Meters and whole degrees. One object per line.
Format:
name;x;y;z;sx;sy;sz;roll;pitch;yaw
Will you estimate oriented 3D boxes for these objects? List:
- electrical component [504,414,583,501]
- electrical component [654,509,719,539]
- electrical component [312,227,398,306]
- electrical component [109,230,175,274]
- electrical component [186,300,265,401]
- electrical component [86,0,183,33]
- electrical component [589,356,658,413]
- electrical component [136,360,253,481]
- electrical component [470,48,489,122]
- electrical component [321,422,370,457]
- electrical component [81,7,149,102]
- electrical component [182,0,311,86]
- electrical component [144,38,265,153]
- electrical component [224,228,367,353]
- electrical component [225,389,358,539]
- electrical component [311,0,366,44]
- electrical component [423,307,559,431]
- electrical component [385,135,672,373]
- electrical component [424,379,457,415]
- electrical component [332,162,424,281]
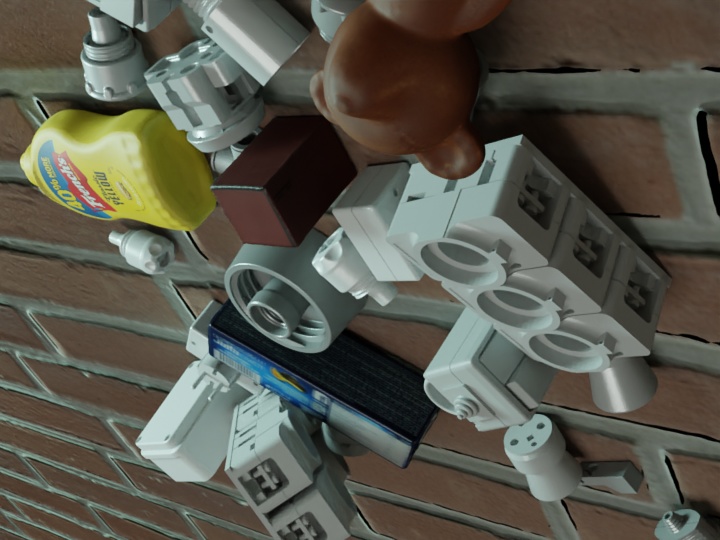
electrical component;0.142;0.146;0.837;0.045;0.045;0.055;-2;131;45
electrical component;0.259;0.211;0.813;0.081;0.043;0.043;43;147;-11
electrical component;0.000;0.000;0.782;0.062;0.043;0.043;42;148;-12
electrical component;-0.195;-0.020;0.948;0.061;0.035;0.035;22;146;25
electrical component;-0.123;0.085;0.978;0.083;0.075;0.047;33;148;5
electrical component;-0.139;-0.191;0.646;0.062;0.061;0.096;30;148;10
electrical component;0.164;0.055;0.703;0.044;0.044;0.065;2;130;42
electrical component;-0.157;0.145;1.054;0.057;0.113;0.078;46;147;-22
electrical component;0.048;-0.094;0.616;0.044;0.044;0.065;26;152;15
electrical component;-0.007;0.129;0.948;0.055;0.055;0.047;24;143;18
electrical component;-0.173;-0.152;0.747;0.048;0.048;0.062;19;137;25
electrical component;-0.074;-0.154;0.649;0.081;0.043;0.043;42;148;-9
electrical component;-0.099;-0.115;0.711;0.078;0.058;0.057;0;131;43
electrical component;-0.056;0.019;0.842;0.108;0.060;0.108;24;146;18
electrical component;-0.059;0.170;0.948;0.105;0.060;0.186;56;-178;-10
electrical component;-0.006;-0.144;0.599;0.048;0.048;0.062;29;155;10
electrical component;0.094;0.062;0.723;0.062;0.096;0.061;45;147;-14
electrical component;0.100;-0.003;0.634;0.150;0.061;0.089;37;151;-30
electrical component;0.078;0.073;0.792;0.048;0.055;0.066;41;148;-8
electrical component;0.035;-0.032;0.703;0.077;0.047;0.065;-1;133;44
